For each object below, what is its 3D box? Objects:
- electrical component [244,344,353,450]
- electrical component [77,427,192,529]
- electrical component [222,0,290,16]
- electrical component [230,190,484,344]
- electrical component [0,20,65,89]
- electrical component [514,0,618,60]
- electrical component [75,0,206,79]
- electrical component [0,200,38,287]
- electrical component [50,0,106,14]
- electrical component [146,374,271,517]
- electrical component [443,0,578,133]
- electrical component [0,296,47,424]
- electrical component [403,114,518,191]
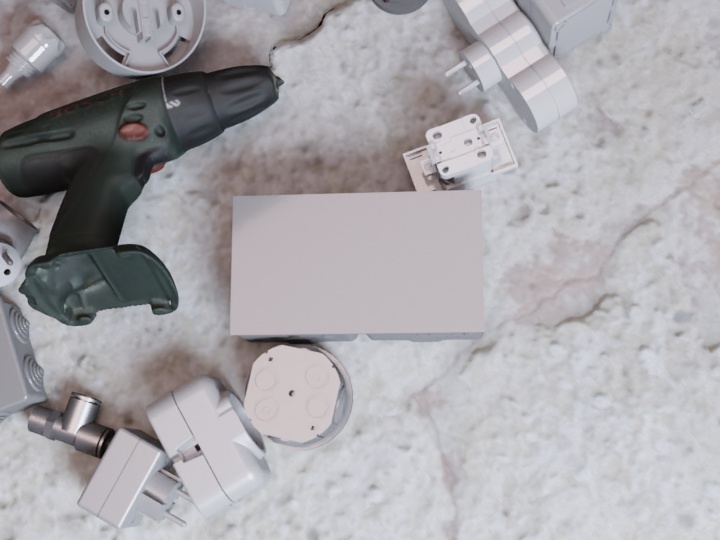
[{"bbox_3d":[-0.047,0.095,0.811,0.080,0.051,0.080,-1,79,6],"label":"electrical component"},{"bbox_3d":[-0.159,0.166,0.812,0.077,0.047,0.065,27,83,10],"label":"electrical component"},{"bbox_3d":[-0.098,-0.249,0.879,0.089,0.055,0.050,19,82,9],"label":"electrical component"},{"bbox_3d":[0.000,0.000,0.819,0.186,0.060,0.105,-1,79,6],"label":"electrical component"},{"bbox_3d":[-0.278,-0.177,0.896,0.035,0.035,0.061,44,89,12],"label":"electrical component"},{"bbox_3d":[0.156,-0.211,0.823,0.062,0.096,0.061,-32,77,-1],"label":"electrical component"},{"bbox_3d":[-0.174,-0.202,0.848,0.099,0.064,0.099,3,84,-28],"label":"electrical component"},{"bbox_3d":[-0.292,-0.010,0.849,0.077,0.043,0.079,-52,36,-5],"label":"electrical component"},{"bbox_3d":[-0.250,-0.266,0.850,0.089,0.150,0.061,35,84,11],"label":"electrical component"},{"bbox_3d":[-0.110,0.129,0.810,0.059,0.053,0.095,-31,78,0],"label":"electrical component"},{"bbox_3d":[0.102,-0.164,0.843,0.074,0.052,0.138,-32,78,0],"label":"electrical component"},{"bbox_3d":[-0.303,0.077,0.844,0.100,0.048,0.099,-21,78,2],"label":"electrical component"},{"bbox_3d":[0.077,-0.088,0.826,0.081,0.064,0.042,-21,77,2],"label":"electrical component"}]
